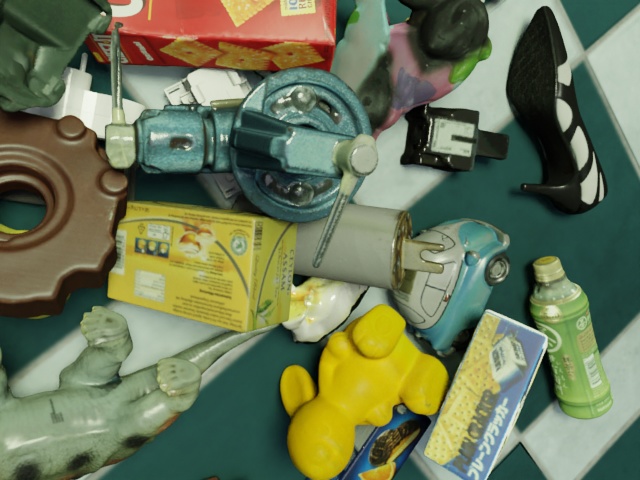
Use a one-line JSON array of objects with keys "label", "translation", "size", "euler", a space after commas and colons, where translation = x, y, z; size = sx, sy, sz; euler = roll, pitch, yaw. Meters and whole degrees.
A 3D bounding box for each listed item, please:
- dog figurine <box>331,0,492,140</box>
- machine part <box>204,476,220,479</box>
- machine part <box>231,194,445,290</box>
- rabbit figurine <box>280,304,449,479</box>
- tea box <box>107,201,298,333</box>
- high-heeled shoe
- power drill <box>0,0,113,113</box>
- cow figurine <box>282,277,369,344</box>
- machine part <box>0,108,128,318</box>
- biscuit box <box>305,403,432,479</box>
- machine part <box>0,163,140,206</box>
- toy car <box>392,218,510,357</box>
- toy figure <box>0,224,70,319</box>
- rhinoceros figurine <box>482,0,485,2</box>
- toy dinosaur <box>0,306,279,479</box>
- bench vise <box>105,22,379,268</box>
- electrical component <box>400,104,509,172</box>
[{"label": "dog figurine", "translation": [0.064, -0.139, 0.555], "size": [0.192, 0.108, 0.219], "euler": [12, 94, 7]}, {"label": "machine part", "translation": [-0.134, 0.332, 0.501], "size": [0.201, 0.202, 0.087], "euler": [-16, 103, -18]}, {"label": "machine part", "translation": [-0.001, -0.002, 0.523], "size": [0.243, 0.079, 0.079], "euler": [9, 95, 21]}, {"label": "rabbit figurine", "translation": [0.021, 0.162, 0.561], "size": [0.121, 0.162, 0.173], "euler": [50, 58, -19]}, {"label": "tea box", "translation": [-0.110, 0.017, 0.490], "size": [0.068, 0.170, 0.098], "euler": [-5, 103, -61]}, {"label": "high-heeled shoe", "translation": [0.313, -0.154, 0.669], "size": [0.145, 0.086, 0.248], "euler": [-2, 101, -23]}, {"label": "power drill", "translation": [-0.261, -0.204, 0.411], "size": [0.207, 0.086, 0.232], "euler": [32, 90, 17]}, {"label": "cow figurine", "translation": [0.028, 0.046, 0.591], "size": [0.167, 0.068, 0.098], "euler": [-37, 139, -10]}, {"label": "machine part", "translation": [-0.244, -0.025, 0.429], "size": [0.179, 0.056, 0.179], "euler": [7, 69, -19]}, {"label": "biscuit box", "translation": [0.042, 0.269, 0.632], "size": [0.062, 0.059, 0.202], "euler": [39, 83, -20]}, {"label": "machine part", "translation": [-0.243, -0.054, 0.504], "size": [0.139, 0.039, 0.084], "euler": [7, 98, -22]}, {"label": "toy car", "translation": [0.133, 0.044, 0.612], "size": [0.103, 0.109, 0.161], "euler": [19, 99, -26]}, {"label": "toy figure", "translation": [-0.308, 0.020, 0.462], "size": [0.180, 0.089, 0.082], "euler": [23, 94, -23]}, {"label": "rhinoceros figurine", "translation": [0.142, -0.324, 0.589], "size": [0.190, 0.073, 0.112], "euler": [8, 92, -20]}, {"label": "toy dinosaur", "translation": [-0.238, 0.165, 0.489], "size": [0.405, 0.131, 0.192], "euler": [-1, 140, -31]}, {"label": "bench vise", "translation": [-0.043, -0.073, 0.402], "size": [0.223, 0.241, 0.128], "euler": [9, 100, -26]}, {"label": "electrical component", "translation": [0.159, -0.118, 0.633], "size": [0.119, 0.048, 0.074], "euler": [1, 96, -20]}]
